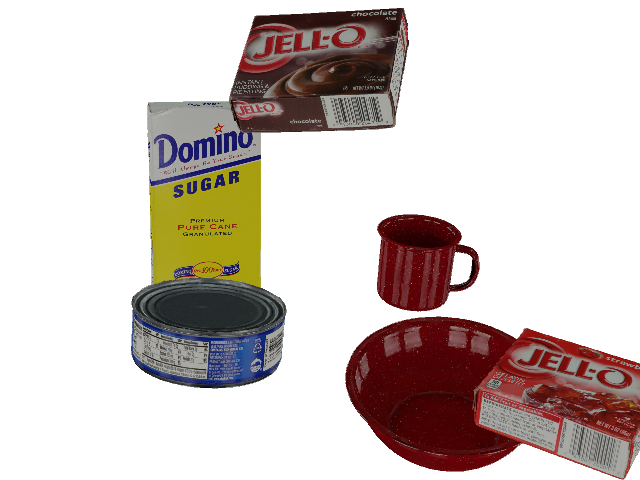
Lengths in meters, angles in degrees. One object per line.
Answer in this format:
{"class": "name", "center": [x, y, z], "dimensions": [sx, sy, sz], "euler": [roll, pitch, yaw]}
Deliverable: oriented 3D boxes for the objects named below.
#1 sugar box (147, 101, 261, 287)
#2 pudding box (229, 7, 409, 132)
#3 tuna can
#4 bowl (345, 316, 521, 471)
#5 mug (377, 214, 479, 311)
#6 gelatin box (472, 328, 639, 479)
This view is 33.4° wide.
{"class": "sugar box", "center": [-0.097, -0.027, 0.893], "dimensions": [0.093, 0.176, 0.048], "euler": [-3, 16, -11]}
{"class": "pudding box", "center": [0.001, -0.118, 0.740], "dimensions": [0.113, 0.090, 0.039], "euler": [1, -39, 13]}
{"class": "tuna can", "center": [-0.063, 0.050, 0.596], "dimensions": [0.086, 0.034, 0.086], "euler": [5, 17, -2]}
{"class": "bowl", "center": [0.099, 0.130, 0.842], "dimensions": [0.162, 0.055, 0.162], "euler": [1, 35, -1]}
{"class": "mug", "center": [0.118, 0.027, 1.190], "dimensions": [0.117, 0.081, 0.093], "euler": [6, 25, 3]}
{"class": "gelatin box", "center": [0.140, 0.087, 0.595], "dimensions": [0.089, 0.030, 0.073], "euler": [17, 32, 27]}
